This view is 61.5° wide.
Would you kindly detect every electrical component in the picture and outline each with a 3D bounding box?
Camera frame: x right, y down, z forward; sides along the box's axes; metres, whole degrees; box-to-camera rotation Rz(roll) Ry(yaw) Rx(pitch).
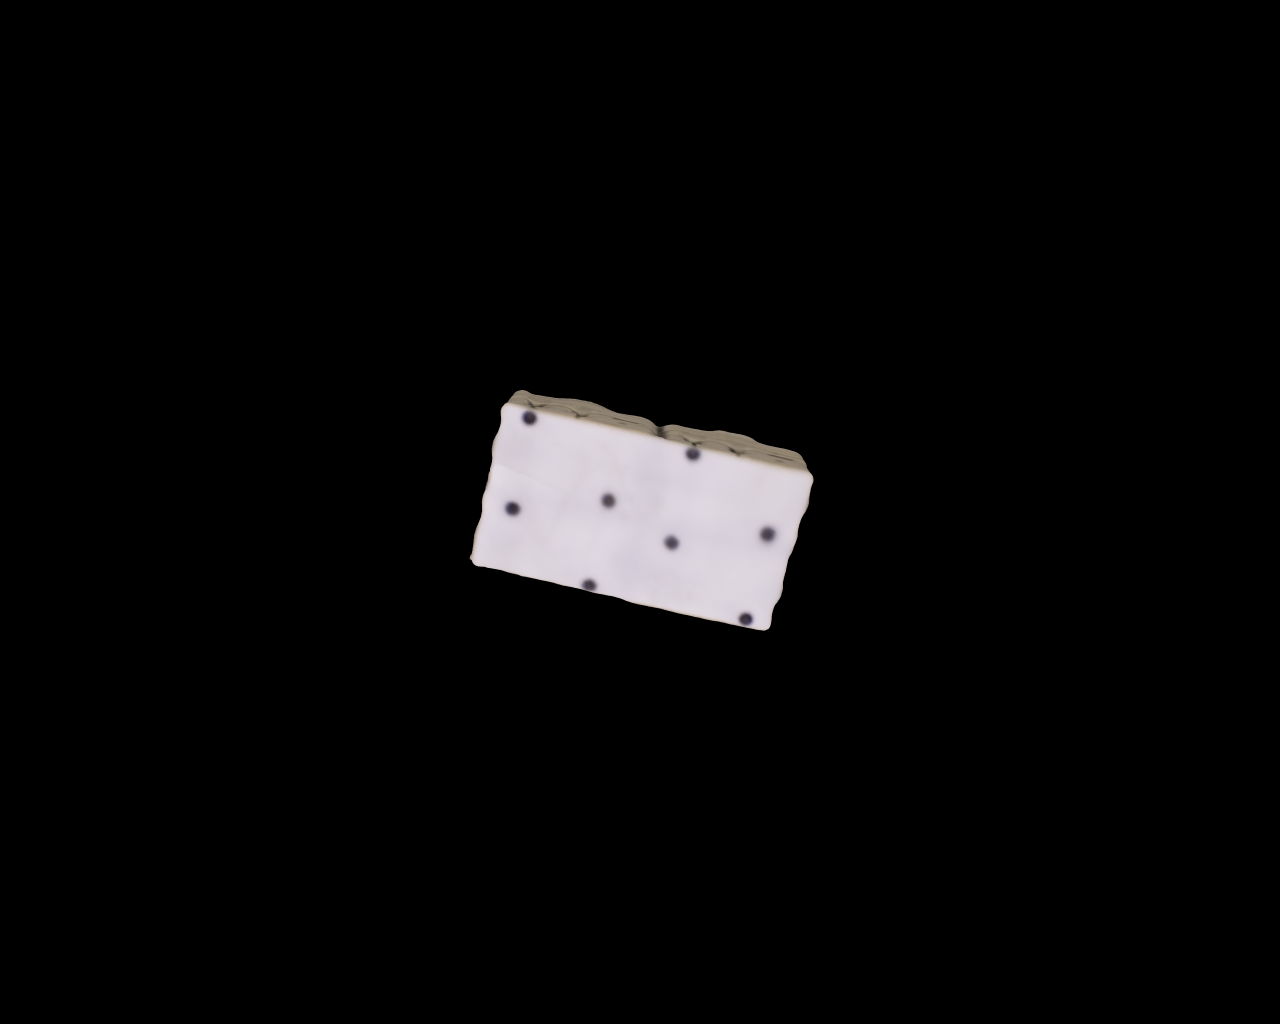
[{"bbox_3d":[0.001,-0.003,0.650,0.186,0.105,0.060,13,16,-4],"label":"electrical component"}]
